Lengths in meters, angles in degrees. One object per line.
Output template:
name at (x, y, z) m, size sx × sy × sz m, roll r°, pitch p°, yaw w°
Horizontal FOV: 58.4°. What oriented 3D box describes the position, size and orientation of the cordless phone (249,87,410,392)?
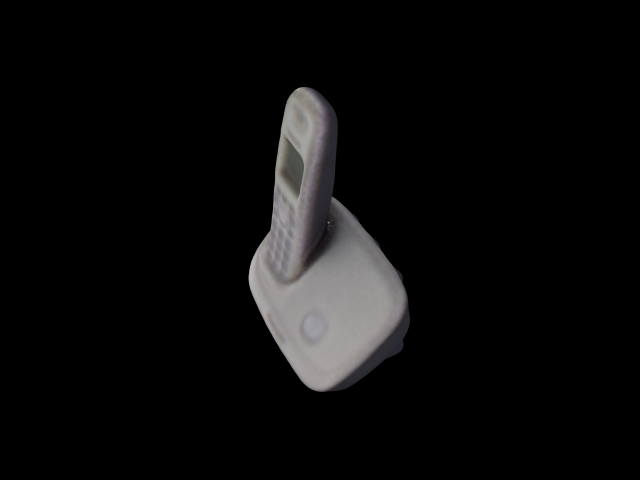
cordless phone at (0.004, 0.001, 0.400) m, size 0.094 × 0.185 × 0.147 m, roll -22°, pitch 48°, yaw -20°
